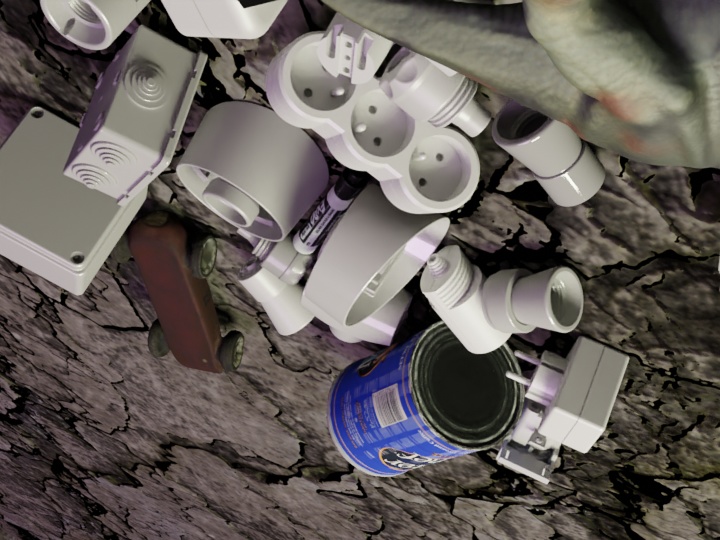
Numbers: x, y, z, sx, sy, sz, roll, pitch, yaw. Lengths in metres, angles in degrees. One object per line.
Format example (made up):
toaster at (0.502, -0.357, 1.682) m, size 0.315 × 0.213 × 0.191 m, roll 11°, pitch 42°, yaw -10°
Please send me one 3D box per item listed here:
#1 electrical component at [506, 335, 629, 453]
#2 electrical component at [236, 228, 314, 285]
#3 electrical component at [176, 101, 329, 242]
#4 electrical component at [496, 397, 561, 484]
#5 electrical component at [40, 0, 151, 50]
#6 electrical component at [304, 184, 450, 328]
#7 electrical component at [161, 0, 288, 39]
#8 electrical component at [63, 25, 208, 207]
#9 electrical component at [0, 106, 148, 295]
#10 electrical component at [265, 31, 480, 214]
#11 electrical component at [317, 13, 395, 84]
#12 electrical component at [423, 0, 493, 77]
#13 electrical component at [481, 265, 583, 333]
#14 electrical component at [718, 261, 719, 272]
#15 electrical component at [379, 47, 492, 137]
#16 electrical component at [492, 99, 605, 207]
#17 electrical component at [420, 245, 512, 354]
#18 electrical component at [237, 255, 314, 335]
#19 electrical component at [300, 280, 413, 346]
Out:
electrical component at (0.145, 0.083, 0.782) m, size 0.077 × 0.065 × 0.047 m, roll 24°, pitch 150°, yaw 7°
electrical component at (-0.067, -0.017, 0.832) m, size 0.061 × 0.035 × 0.035 m, roll 35°, pitch 150°, yaw -8°
electrical component at (-0.077, -0.067, 0.757) m, size 0.099 × 0.064 × 0.099 m, roll 29°, pitch 163°, yaw 10°
electrical component at (0.142, 0.123, 0.847) m, size 0.042 × 0.081 × 0.063 m, roll 25°, pitch 127°, yaw 4°
electrical component at (-0.162, -0.169, 0.659) m, size 0.055 × 0.047 × 0.055 m, roll 20°, pitch 150°, yaw 13°
electrical component at (0.009, -0.008, 0.726) m, size 0.064 × 0.099 × 0.099 m, roll 31°, pitch 151°, yaw 6°
electrical component at (-0.078, -0.173, 0.577) m, size 0.059 × 0.053 × 0.095 m, roll 9°, pitch 146°, yaw 29°
electrical component at (-0.150, -0.101, 0.706) m, size 0.048 × 0.099 × 0.100 m, roll 25°, pitch 153°, yaw -23°
electrical component at (-0.236, -0.055, 0.838) m, size 0.109 × 0.108 × 0.056 m, roll 29°, pitch 153°, yaw -2°
electrical component at (0.003, -0.086, 0.652) m, size 0.138 × 0.052 × 0.074 m, roll 37°, pitch 172°, yaw -15°
electrical component at (0.002, -0.130, 0.587) m, size 0.040 × 0.046 × 0.040 m, roll 20°, pitch 150°, yaw 13°
electrical component at (0.028, -0.141, 0.551) m, size 0.081 × 0.043 × 0.043 m, roll 36°, pitch 149°, yaw -14°
electrical component at (0.117, 0.021, 0.730) m, size 0.055 × 0.045 × 0.045 m, roll -4°, pitch 138°, yaw 44°
electrical component at (0.265, -0.013, 0.539) m, size 0.150 × 0.061 × 0.089 m, roll 14°, pitch 148°, yaw 23°
electrical component at (0.045, -0.100, 0.601) m, size 0.062 × 0.043 × 0.043 m, roll 37°, pitch 149°, yaw -17°
electrical component at (0.109, -0.067, 0.605) m, size 0.044 × 0.044 × 0.065 m, roll -4°, pitch 142°, yaw 43°
electrical component at (0.072, 0.018, 0.764) m, size 0.043 × 0.043 × 0.081 m, roll -4°, pitch 137°, yaw 43°
electrical component at (-0.069, 0.016, 0.881) m, size 0.044 × 0.044 × 0.065 m, roll -10°, pitch 129°, yaw 47°
electrical component at (-0.005, 0.032, 0.849) m, size 0.077 × 0.043 × 0.079 m, roll 24°, pitch 150°, yaw 6°
